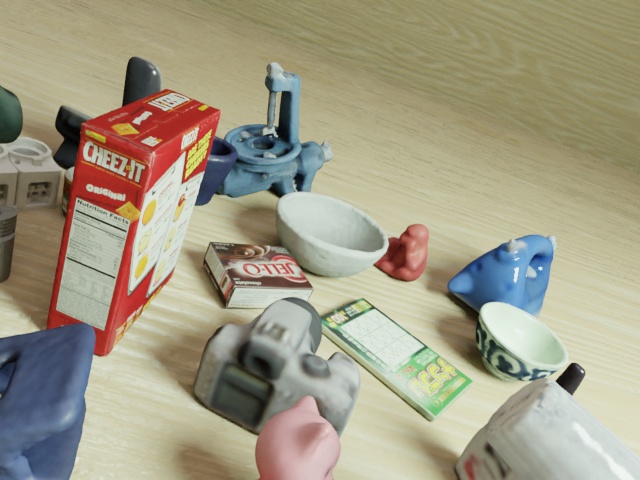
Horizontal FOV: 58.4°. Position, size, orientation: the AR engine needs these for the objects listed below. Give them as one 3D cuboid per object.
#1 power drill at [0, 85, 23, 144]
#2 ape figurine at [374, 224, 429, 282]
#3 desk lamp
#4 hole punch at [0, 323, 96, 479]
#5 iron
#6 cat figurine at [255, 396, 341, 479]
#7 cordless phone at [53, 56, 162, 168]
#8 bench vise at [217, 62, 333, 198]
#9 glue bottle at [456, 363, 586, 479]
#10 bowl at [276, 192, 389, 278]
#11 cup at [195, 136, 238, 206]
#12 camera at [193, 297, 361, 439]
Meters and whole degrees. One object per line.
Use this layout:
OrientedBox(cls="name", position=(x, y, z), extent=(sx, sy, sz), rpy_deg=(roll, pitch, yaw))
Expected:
OrientedBox(cls="power drill", position=(-0.387, -0.075, 0.493), extent=(0.230, 0.208, 0.075), rpy_deg=(-9, 40, -47))
OrientedBox(cls="ape figurine", position=(0.133, 0.015, 0.864), extent=(0.076, 0.092, 0.077), rpy_deg=(14, 27, -16))
OrientedBox(cls="desk lamp", position=(0.152, 0.207, 0.374), extent=(0.202, 0.213, 0.118), rpy_deg=(32, 27, 18))
OrientedBox(cls="hole punch", position=(-0.216, 0.113, 0.403), extent=(0.101, 0.091, 0.108), rpy_deg=(12, 28, -20))
OrientedBox(cls="iron", position=(0.313, 0.045, 0.890), extent=(0.118, 0.141, 0.259), rpy_deg=(39, 30, 31))
OrientedBox(cls="cat figurine", position=(-0.030, 0.172, 0.406), extent=(0.067, 0.118, 0.128), rpy_deg=(31, 27, 18))
OrientedBox(cls="cordless phone", position=(-0.284, -0.175, 0.790), extent=(0.147, 0.185, 0.094), rpy_deg=(26, 26, 7))
OrientedBox(cls="bench vise", position=(-0.064, -0.173, 0.919), extent=(0.121, 0.220, 0.208), rpy_deg=(34, 28, 23))
OrientedBox(cls="glue bottle", position=(0.183, 0.174, 0.507), extent=(0.037, 0.173, 0.078), rpy_deg=(7, 30, -28))
OrientedBox(cls="bowl", position=(0.007, 0.003, 0.807), extent=(0.167, 0.075, 0.167), rpy_deg=(18, 26, -9))
OrientedBox(cls="cup", position=(-0.186, -0.101, 0.830), extent=(0.118, 0.095, 0.091), rpy_deg=(6, 30, -30))
OrientedBox(cls="camera", position=(-0.025, 0.109, 0.549), extent=(0.143, 0.101, 0.137), rpy_deg=(25, 26, 5))
